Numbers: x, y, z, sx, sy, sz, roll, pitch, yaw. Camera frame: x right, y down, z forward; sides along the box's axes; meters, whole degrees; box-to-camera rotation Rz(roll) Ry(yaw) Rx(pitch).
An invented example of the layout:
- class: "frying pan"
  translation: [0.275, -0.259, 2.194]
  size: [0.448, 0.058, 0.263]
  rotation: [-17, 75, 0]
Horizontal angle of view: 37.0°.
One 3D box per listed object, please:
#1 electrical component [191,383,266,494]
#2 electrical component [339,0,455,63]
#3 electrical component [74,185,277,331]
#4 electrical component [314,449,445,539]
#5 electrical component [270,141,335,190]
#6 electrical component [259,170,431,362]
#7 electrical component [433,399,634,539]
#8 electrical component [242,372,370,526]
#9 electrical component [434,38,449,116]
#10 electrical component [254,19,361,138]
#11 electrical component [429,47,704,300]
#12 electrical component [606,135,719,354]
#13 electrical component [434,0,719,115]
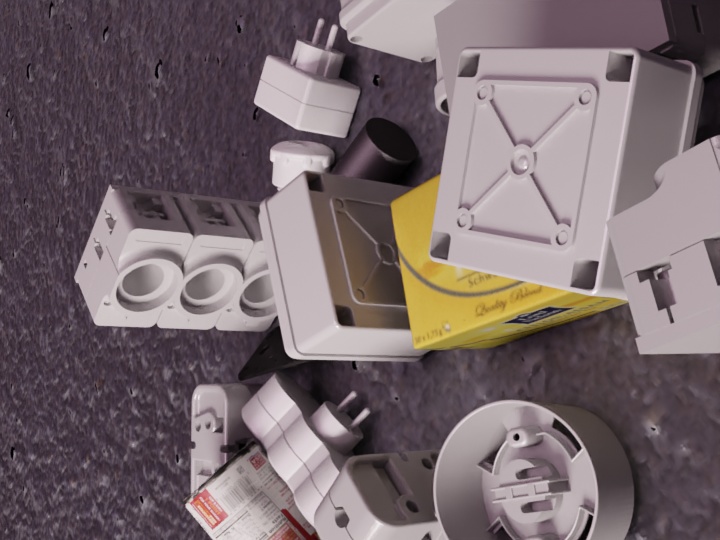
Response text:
- class: "electrical component"
  translation: [-0.093, 0.136, 0.835]
  size: [0.054, 0.059, 0.095]
  rotation: [-6, 82, 52]
- class: "electrical component"
  translation: [0.045, -0.184, 0.669]
  size: [0.113, 0.078, 0.057]
  rotation: [-27, 63, 48]
- class: "electrical component"
  translation: [-0.125, -0.003, 0.815]
  size: [0.061, 0.150, 0.089]
  rotation: [56, 129, 40]
- class: "electrical component"
  translation: [0.024, 0.150, 0.654]
  size: [0.053, 0.095, 0.059]
  rotation: [56, 129, 38]
- class: "electrical component"
  translation: [-0.044, -0.064, 0.804]
  size: [0.048, 0.048, 0.062]
  rotation: [21, 111, 51]
- class: "electrical component"
  translation: [0.000, 0.000, 0.688]
  size: [0.056, 0.109, 0.108]
  rotation: [-34, 61, 43]
- class: "electrical component"
  translation: [0.096, 0.120, 0.587]
  size: [0.099, 0.064, 0.099]
  rotation: [-6, 82, 52]
- class: "electrical component"
  translation: [-0.023, 0.118, 0.756]
  size: [0.073, 0.052, 0.138]
  rotation: [-47, 47, 7]
- class: "electrical component"
  translation: [0.065, -0.124, 0.670]
  size: [0.040, 0.040, 0.046]
  rotation: [-25, 63, 49]
- class: "electrical component"
  translation: [-0.034, -0.146, 0.795]
  size: [0.066, 0.047, 0.076]
  rotation: [36, 114, 47]
- class: "electrical component"
  translation: [0.093, -0.047, 0.502]
  size: [0.109, 0.056, 0.108]
  rotation: [14, 97, 49]
- class: "electrical component"
  translation: [0.181, -0.011, 0.418]
  size: [0.089, 0.150, 0.061]
  rotation: [-32, 63, 47]
- class: "electrical component"
  translation: [0.118, -0.126, 0.583]
  size: [0.150, 0.062, 0.089]
  rotation: [-25, 68, 49]
